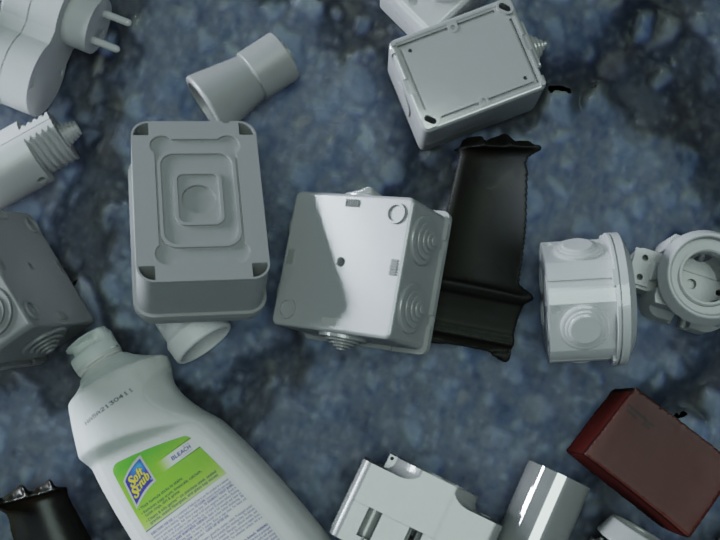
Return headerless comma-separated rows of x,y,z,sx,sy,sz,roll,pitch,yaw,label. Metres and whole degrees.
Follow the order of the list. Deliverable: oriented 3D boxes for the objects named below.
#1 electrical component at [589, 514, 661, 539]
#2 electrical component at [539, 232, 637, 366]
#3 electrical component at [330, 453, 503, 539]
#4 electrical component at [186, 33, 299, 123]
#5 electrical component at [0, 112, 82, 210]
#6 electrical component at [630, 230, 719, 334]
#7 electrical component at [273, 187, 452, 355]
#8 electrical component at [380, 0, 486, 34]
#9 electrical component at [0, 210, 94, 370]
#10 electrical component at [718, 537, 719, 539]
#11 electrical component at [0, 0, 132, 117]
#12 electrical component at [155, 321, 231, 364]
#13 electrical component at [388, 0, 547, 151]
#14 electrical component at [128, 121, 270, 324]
0.156,0.180,0.643,0.066,0.048,0.055,29,91,4,electrical component
0.136,0.018,0.648,0.051,0.080,0.080,-3,82,5,electrical component
0.035,0.149,0.644,0.089,0.050,0.055,25,83,4,electrical component
-0.072,-0.122,0.688,0.065,0.044,0.044,-35,83,-9,electrical component
-0.214,-0.070,0.680,0.081,0.043,0.043,-30,83,-4,electrical component
0.206,0.007,0.660,0.078,0.057,0.058,18,82,3,electrical component
0.000,0.000,0.648,0.100,0.048,0.099,6,81,31,electrical component
0.052,-0.186,0.678,0.066,0.076,0.047,-43,84,-5,electrical component
-0.214,0.010,0.642,0.048,0.100,0.099,-34,83,9,electrical component
0.253,0.179,0.632,0.079,0.063,0.121,43,84,6,electrical component
-0.184,-0.162,0.688,0.074,0.052,0.138,22,83,3,electrical component
-0.109,0.029,0.668,0.040,0.040,0.046,-37,78,-5,electrical component
0.071,-0.122,0.676,0.096,0.061,0.061,-21,82,-3,electrical component
-0.098,-0.028,0.645,0.078,0.057,0.113,-2,61,-12,electrical component
